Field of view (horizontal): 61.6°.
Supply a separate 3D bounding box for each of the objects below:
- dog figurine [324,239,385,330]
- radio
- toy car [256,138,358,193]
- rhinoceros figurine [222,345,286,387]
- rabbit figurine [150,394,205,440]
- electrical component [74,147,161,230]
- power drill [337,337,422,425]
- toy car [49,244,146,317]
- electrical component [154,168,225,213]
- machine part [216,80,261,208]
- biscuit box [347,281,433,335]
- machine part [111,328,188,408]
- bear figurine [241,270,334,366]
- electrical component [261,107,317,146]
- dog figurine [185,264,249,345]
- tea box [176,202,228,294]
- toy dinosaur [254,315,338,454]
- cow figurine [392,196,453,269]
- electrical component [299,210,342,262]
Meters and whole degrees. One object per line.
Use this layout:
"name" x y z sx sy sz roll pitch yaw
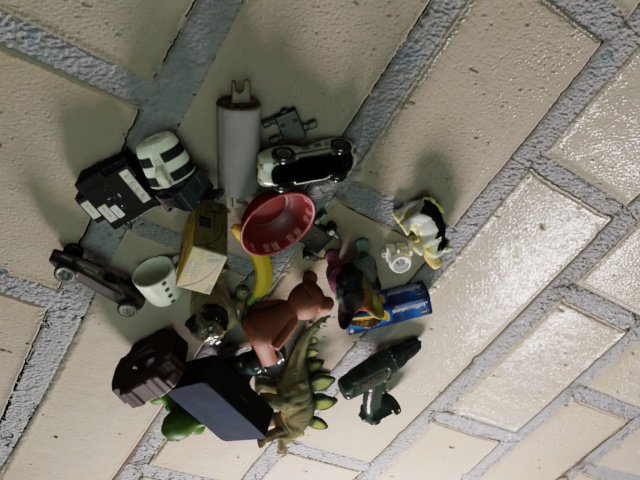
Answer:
"dog figurine" 0.075 0.111 1.089 0.109 0.219 0.191 -14 124 5
"radio" -0.218 0.353 1.179 0.131 0.073 0.229 -17 125 29
"toy car" -0.021 -0.139 0.981 0.202 0.056 0.073 -13 131 -25
"rhinoceros figurine" -0.164 0.288 1.240 0.190 0.112 0.073 -25 97 23
"rabbit figurine" -0.321 0.396 1.247 0.159 0.170 0.121 36 113 -27
"electrical component" -0.374 -0.088 0.979 0.134 0.058 0.114 -25 122 8
"power drill" 0.161 0.360 1.345 0.232 0.086 0.207 -22 134 -17
"toy car" -0.433 0.076 1.062 0.053 0.089 0.202 -41 119 18
"electrical component" -0.229 -0.088 0.960 0.119 0.075 0.047 1 136 40
"machine part" -0.145 -0.163 0.952 0.079 0.079 0.243 1 125 -10
"biscuit box" 0.151 0.154 1.225 0.203 0.059 0.062 -15 125 1
"machine part" -0.367 0.271 1.159 0.179 0.179 0.056 -28 120 10
"bear figurine" -0.070 0.164 1.162 0.196 0.120 0.131 -31 154 -16
"electrical component" -0.054 -0.207 0.970 0.094 0.021 0.063 -20 124 5
"dog figurine" -0.209 0.168 1.099 0.121 0.191 0.172 -29 125 11
"tea box" -0.218 0.007 1.000 0.068 0.170 0.098 18 118 -22
"toy dinosaur" -0.062 0.376 1.324 0.199 0.105 0.470 -3 124 -16
"cow figurine" 0.230 -0.016 1.121 0.098 0.068 0.167 -35 123 8
"electrical component" -0.004 -0.003 1.103 0.102 0.045 0.078 -39 122 17
